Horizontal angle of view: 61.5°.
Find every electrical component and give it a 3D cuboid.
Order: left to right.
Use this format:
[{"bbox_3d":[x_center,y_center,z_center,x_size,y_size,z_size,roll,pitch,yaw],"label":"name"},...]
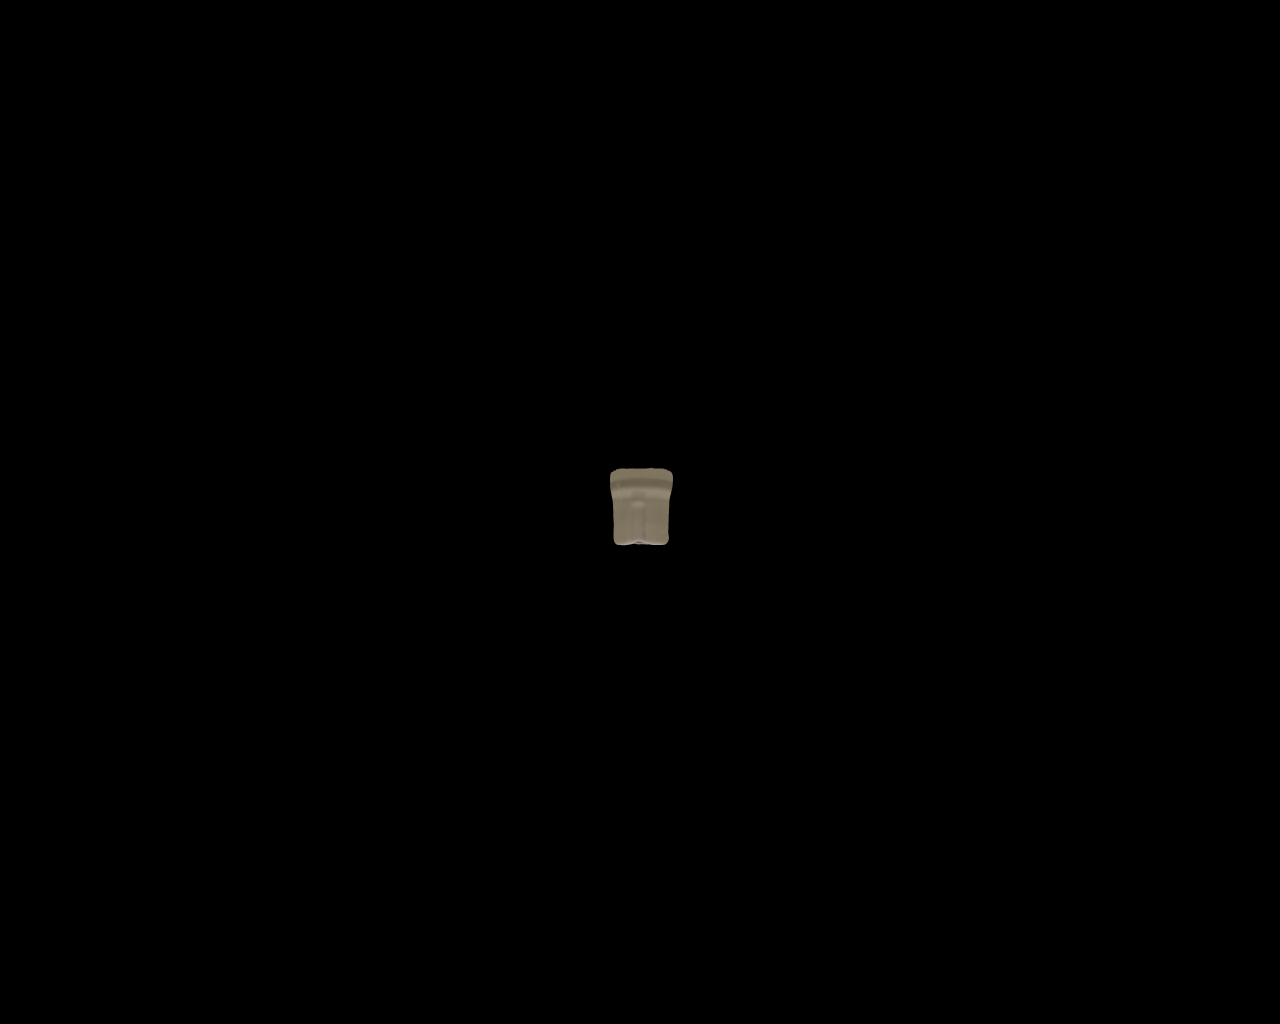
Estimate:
[{"bbox_3d":[0.001,-0.003,0.650,0.040,0.046,0.040,0,-7,0],"label":"electrical component"}]
